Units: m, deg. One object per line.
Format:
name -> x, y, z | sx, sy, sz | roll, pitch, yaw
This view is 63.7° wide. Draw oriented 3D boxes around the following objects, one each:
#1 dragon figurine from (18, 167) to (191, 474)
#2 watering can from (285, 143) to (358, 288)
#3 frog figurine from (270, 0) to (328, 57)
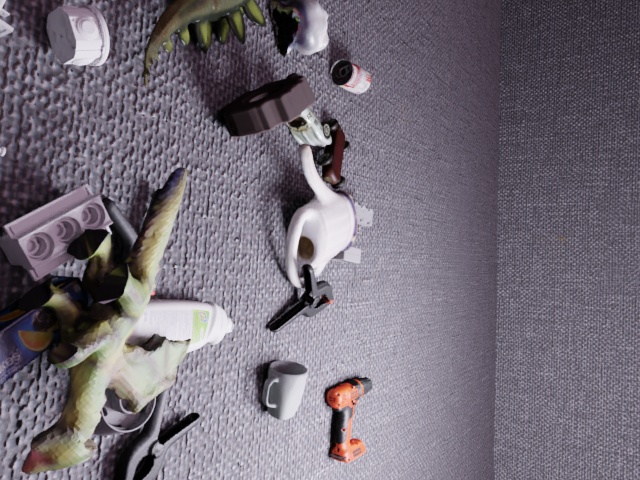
dragon figurine -> -0.253, 0.113, 0.704 | 0.419, 0.122, 0.237 | -59, 148, -36
watering can -> 0.004, -0.058, 1.151 | 0.227, 0.104, 0.341 | -27, 130, -52
frog figurine -> -0.021, -0.486, 1.142 | 0.162, 0.121, 0.137 | -31, 97, -40
